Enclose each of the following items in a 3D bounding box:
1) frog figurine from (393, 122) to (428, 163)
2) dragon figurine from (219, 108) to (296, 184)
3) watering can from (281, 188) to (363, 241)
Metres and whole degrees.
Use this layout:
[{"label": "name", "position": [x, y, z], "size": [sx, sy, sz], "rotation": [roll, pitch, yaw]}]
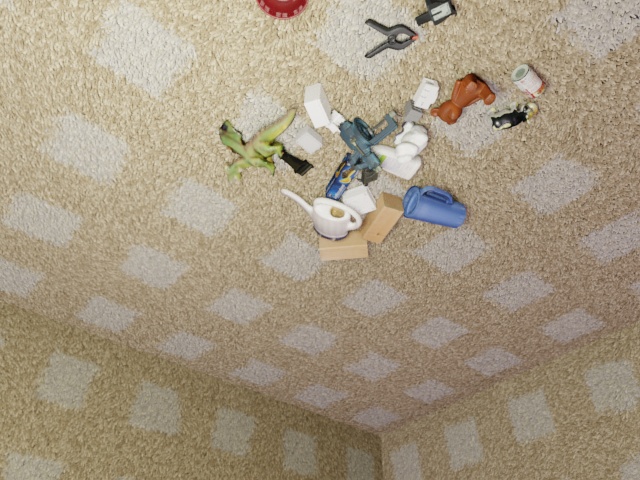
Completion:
[{"label": "frog figurine", "position": [0.326, -0.332, 1.828], "size": [0.121, 0.163, 0.135], "rotation": [31, 128, -30]}, {"label": "dragon figurine", "position": [-0.249, -0.352, 1.855], "size": [0.242, 0.125, 0.401], "rotation": [19, 132, -8]}, {"label": "watering can", "position": [0.006, -0.106, 2.107], "size": [0.348, 0.106, 0.219], "rotation": [19, 148, 11]}]
